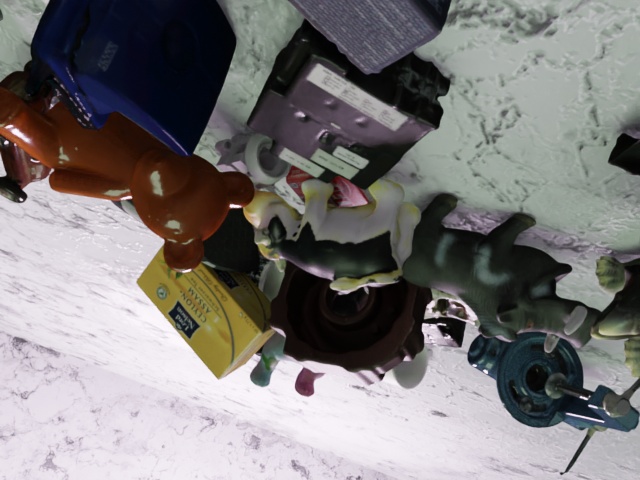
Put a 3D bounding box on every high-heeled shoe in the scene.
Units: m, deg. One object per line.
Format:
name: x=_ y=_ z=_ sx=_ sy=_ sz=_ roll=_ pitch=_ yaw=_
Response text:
high-heeled shoe: x=-0.181 y=-0.034 z=0.633 sx=0.145 sy=0.086 sz=0.248 roll=7 pitch=148 yaw=34

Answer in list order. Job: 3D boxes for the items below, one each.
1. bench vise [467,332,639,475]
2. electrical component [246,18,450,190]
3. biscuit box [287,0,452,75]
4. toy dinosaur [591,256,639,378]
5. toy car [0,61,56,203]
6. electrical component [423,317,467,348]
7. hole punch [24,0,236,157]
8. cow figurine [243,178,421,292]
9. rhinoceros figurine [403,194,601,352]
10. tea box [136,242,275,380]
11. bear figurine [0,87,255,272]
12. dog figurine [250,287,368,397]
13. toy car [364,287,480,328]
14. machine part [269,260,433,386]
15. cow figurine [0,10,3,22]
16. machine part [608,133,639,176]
bench vise: x=0.307 y=0.195 z=0.669 sx=0.223 sy=0.129 sz=0.240 roll=43 pitch=169 yaw=-5
electrical component: x=0.013 y=-0.098 z=0.405 sx=0.115 sy=0.058 sz=0.134 roll=30 pitch=151 yaw=-15
biscuit box: x=-0.014 y=-0.176 z=0.274 sx=0.202 sy=0.059 sz=0.063 roll=36 pitch=147 yaw=-29
toy dinosaur: x=0.377 y=0.068 z=0.426 sx=0.405 sy=0.131 sz=0.192 roll=19 pitch=154 yaw=-14
toy car: x=-0.307 y=-0.103 z=0.566 sx=0.053 sy=0.089 sz=0.202 roll=29 pitch=150 yaw=-10
electrical component: x=0.154 y=0.113 z=0.718 sx=0.075 sy=0.048 sz=0.119 roll=4 pitch=148 yaw=29
hole punch: x=-0.117 y=-0.129 z=0.360 sx=0.092 sy=0.142 sz=0.115 roll=20 pitch=167 yaw=3
cow figurine: x=-0.001 y=-0.001 z=0.483 sx=0.168 sy=0.098 sz=0.068 roll=1 pitch=154 yaw=27
rhinoceros figurine: x=0.162 y=0.034 z=0.497 sx=0.190 sy=0.112 sz=0.073 roll=24 pitch=152 yaw=9
tea box: x=-0.138 y=0.076 z=0.676 sx=0.170 sy=0.068 sz=0.098 roll=44 pitch=111 yaw=12
bear figurine: x=-0.163 y=-0.071 z=0.457 sx=0.196 sy=0.120 sz=0.131 roll=33 pitch=162 yaw=21
dog figurine: x=-0.009 y=0.113 z=0.774 sx=0.108 sy=0.192 sz=0.219 roll=23 pitch=120 yaw=-15
toy car: x=0.145 y=0.066 z=0.625 sx=0.202 sy=0.056 sz=0.073 roll=3 pitch=149 yaw=27
machine part: x=0.034 y=0.066 z=0.578 sx=0.180 sy=0.179 sz=0.056 roll=5 pitch=153 yaw=25
cow figurine: x=-0.258 y=-0.201 z=0.363 sx=0.195 sy=0.085 sz=0.127 roll=3 pitch=141 yaw=34
machine part: x=0.244 y=-0.077 z=0.317 sx=0.084 sy=0.039 sz=0.139 roll=22 pitch=152 yaw=-17
